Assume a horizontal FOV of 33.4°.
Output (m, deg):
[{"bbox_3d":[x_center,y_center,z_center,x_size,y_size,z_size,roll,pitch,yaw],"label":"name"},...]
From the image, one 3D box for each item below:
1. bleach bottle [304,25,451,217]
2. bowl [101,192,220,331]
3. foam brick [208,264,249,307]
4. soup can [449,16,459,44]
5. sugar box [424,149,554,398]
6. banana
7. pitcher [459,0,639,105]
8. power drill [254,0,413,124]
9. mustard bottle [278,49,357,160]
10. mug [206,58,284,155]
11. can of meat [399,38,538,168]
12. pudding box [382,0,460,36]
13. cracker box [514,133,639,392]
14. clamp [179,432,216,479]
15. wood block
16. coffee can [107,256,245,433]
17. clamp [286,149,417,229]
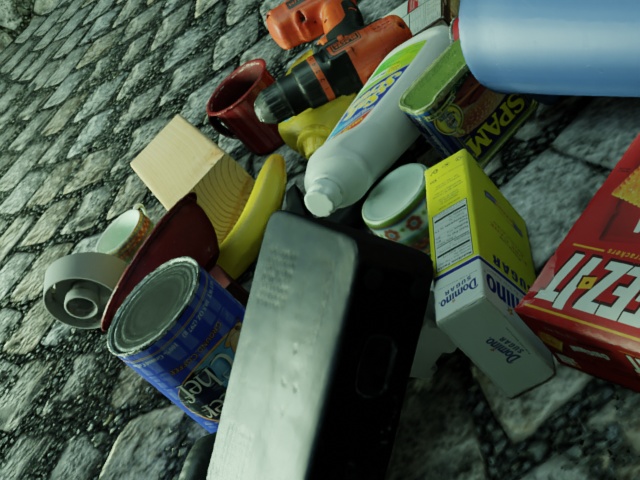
[{"bbox_3d":[0.058,-0.106,1.001,0.103,0.068,0.250,-23,22,42],"label":"bleach bottle"},{"bbox_3d":[-0.145,0.034,1.044,0.162,0.055,0.162,-58,-3,-5],"label":"bowl"},{"bbox_3d":[-0.081,0.071,0.992,0.053,0.078,0.051,-47,29,-1],"label":"foam brick"},{"bbox_3d":[0.184,-0.200,1.015,0.102,0.068,0.068,-20,37,37],"label":"soup can"},{"bbox_3d":[0.121,0.020,0.777,0.048,0.093,0.176,-33,31,22],"label":"sugar box"},{"bbox_3d":[-0.092,-0.002,1.121,0.198,0.070,0.037,-46,-15,0],"label":"banana"},{"bbox_3d":[0.232,-0.181,0.829,0.243,0.149,0.145,15,91,50],"label":"pitcher"},{"bbox_3d":[-0.003,-0.212,1.179,0.184,0.057,0.188,-28,37,2],"label":"power drill"},{"bbox_3d":[0.000,-0.148,1.196,0.096,0.058,0.191,-23,34,21],"label":"mustard bottle"},{"bbox_3d":[-0.085,-0.154,1.291,0.117,0.081,0.093,-21,36,36],"label":"mug"},{"bbox_3d":[0.133,-0.124,0.962,0.102,0.084,0.057,-47,28,-5],"label":"can of meat"},{"bbox_3d":[0.103,-0.231,1.195,0.114,0.039,0.090,-31,33,29],"label":"pudding box"},{"bbox_3d":[0.246,-0.005,0.668,0.213,0.072,0.164,-52,29,-12],"label":"cracker box"},{"bbox_3d":[-0.097,0.202,0.808,0.039,0.120,0.171,9,49,18],"label":"clamp"},{"bbox_3d":[-0.139,-0.066,1.238,0.091,0.090,0.206,-46,29,-2],"label":"wood block"},{"bbox_3d":[-0.095,0.097,0.908,0.103,0.140,0.103,-32,30,21],"label":"coffee can"},{"bbox_3d":[-0.007,0.001,1.029,0.165,0.036,0.209,-10,40,47],"label":"clamp"}]
